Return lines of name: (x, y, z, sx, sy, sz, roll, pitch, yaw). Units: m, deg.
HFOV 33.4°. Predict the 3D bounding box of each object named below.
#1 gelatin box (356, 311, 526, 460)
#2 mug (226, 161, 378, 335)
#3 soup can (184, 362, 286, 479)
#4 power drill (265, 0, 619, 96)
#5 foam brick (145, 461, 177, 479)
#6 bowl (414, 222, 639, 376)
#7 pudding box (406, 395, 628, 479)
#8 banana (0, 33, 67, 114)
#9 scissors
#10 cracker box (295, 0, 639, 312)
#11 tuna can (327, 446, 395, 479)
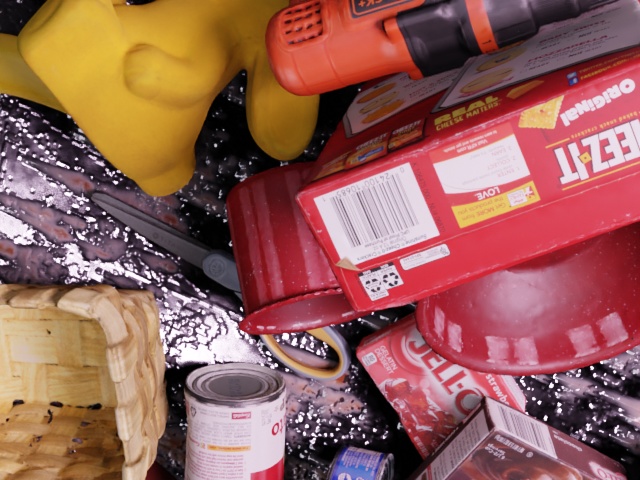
gelatin box: (0.077, 0.086, 0.674, 0.073, 0.030, 0.089, -30, 97, 18)
mug: (-0.004, 0.001, 0.619, 0.117, 0.093, 0.081, -36, 62, 55)
soup can: (-0.057, 0.139, 0.702, 0.068, 0.068, 0.102, 6, 106, 12)
power drill: (0.056, -0.171, 0.538, 0.184, 0.057, 0.187, -13, 61, 15)
foam brick: (-0.138, 0.186, 0.730, 0.053, 0.078, 0.051, 41, 111, 2)
bowl: (0.130, 0.011, 0.603, 0.162, 0.055, 0.162, -4, 141, -3)
pudding box: (0.122, 0.156, 0.659, 0.113, 0.039, 0.090, 30, 116, -15)
banana: (-0.225, -0.101, 0.691, 0.198, 0.037, 0.070, 8, 107, 12)
scissors: (-0.048, 0.008, 0.690, 0.202, 0.016, 0.096, 43, 109, -1)
cracker box: (0.093, -0.056, 0.531, 0.164, 0.213, 0.072, -21, 106, 18)
tuna can: (0.023, 0.176, 0.683, 0.034, 0.086, 0.086, 9, 107, 13)
